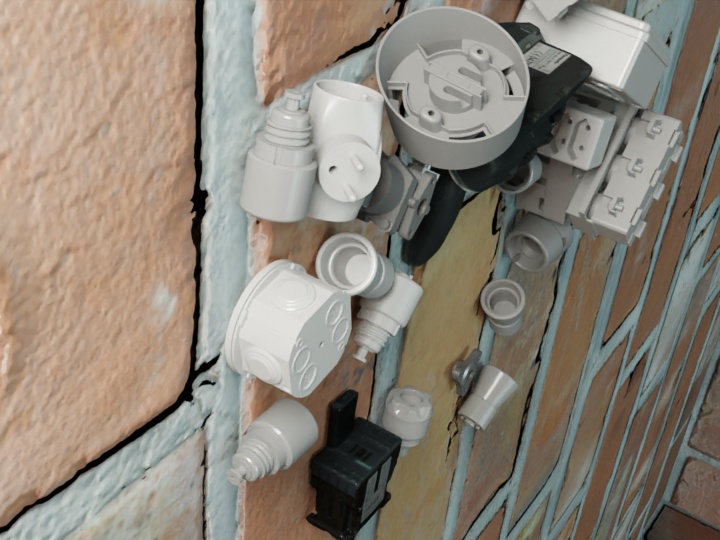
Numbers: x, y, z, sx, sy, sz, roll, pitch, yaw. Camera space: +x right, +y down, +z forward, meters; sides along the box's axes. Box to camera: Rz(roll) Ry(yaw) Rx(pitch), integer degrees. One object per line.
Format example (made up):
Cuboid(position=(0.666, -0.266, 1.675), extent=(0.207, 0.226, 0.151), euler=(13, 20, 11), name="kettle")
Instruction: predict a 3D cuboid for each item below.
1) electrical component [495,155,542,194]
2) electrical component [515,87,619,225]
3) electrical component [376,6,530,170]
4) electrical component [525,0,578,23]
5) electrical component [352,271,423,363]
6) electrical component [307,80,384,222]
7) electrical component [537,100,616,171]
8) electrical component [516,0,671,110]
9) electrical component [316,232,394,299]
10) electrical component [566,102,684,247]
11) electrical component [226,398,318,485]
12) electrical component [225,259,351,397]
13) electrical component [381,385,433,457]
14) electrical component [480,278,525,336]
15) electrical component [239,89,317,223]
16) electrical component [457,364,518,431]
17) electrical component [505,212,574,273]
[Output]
Cuboid(position=(0.141, -0.089, 0.963), extent=(0.046, 0.040, 0.040), euler=(-19, 129, -65), name="electrical component")
Cuboid(position=(0.219, -0.124, 1.060), extent=(0.150, 0.062, 0.089), euler=(-46, 149, -37), name="electrical component")
Cuboid(position=(0.062, -0.118, 0.710), extent=(0.099, 0.099, 0.064), euler=(-56, 160, -21), name="electrical component")
Cuboid(position=(0.166, -0.246, 0.826), extent=(0.121, 0.063, 0.079), euler=(-46, -170, -37), name="electrical component")
Cuboid(position=(0.017, 0.034, 0.822), extent=(0.078, 0.040, 0.040), euler=(-62, 156, -8), name="electrical component")
Cuboid(position=(-0.010, -0.065, 0.640), extent=(0.044, 0.079, 0.077), euler=(6, 114, -17), name="electrical component")
Cuboid(position=(0.184, -0.129, 0.959), extent=(0.076, 0.083, 0.047), euler=(-22, 132, -57), name="electrical component")
Cuboid(position=(0.192, -0.184, 0.897), extent=(0.109, 0.109, 0.056), euler=(3, 112, -65), name="electrical component")
Cuboid(position=(0.000, 0.000, 0.757), extent=(0.044, 0.044, 0.065), euler=(-66, 161, 0), name="electrical component")
Cuboid(position=(0.248, -0.088, 0.995), extent=(0.121, 0.063, 0.079), euler=(-63, 156, -7), name="electrical component")
Cuboid(position=(-0.062, 0.121, 0.740), extent=(0.078, 0.040, 0.040), euler=(-38, 144, -45), name="electrical component")
Cuboid(position=(-0.045, 0.038, 0.687), extent=(0.080, 0.051, 0.080), euler=(-45, 149, -38), name="electrical component")
Cuboid(position=(0.040, 0.138, 0.960), extent=(0.043, 0.043, 0.062), euler=(-32, 141, -51), name="electrical component")
Cuboid(position=(0.146, 0.041, 1.091), extent=(0.044, 0.044, 0.065), euler=(-59, 160, -16), name="electrical component")
Cuboid(position=(-0.044, -0.063, 0.610), extent=(0.040, 0.040, 0.078), euler=(-24, 133, -56), name="electrical component")
Cuboid(position=(0.135, 0.140, 1.159), extent=(0.065, 0.044, 0.044), euler=(-54, 154, -14), name="electrical component")
Cuboid(position=(0.177, -0.029, 1.074), extent=(0.047, 0.055, 0.055), euler=(-42, 147, -35), name="electrical component")
